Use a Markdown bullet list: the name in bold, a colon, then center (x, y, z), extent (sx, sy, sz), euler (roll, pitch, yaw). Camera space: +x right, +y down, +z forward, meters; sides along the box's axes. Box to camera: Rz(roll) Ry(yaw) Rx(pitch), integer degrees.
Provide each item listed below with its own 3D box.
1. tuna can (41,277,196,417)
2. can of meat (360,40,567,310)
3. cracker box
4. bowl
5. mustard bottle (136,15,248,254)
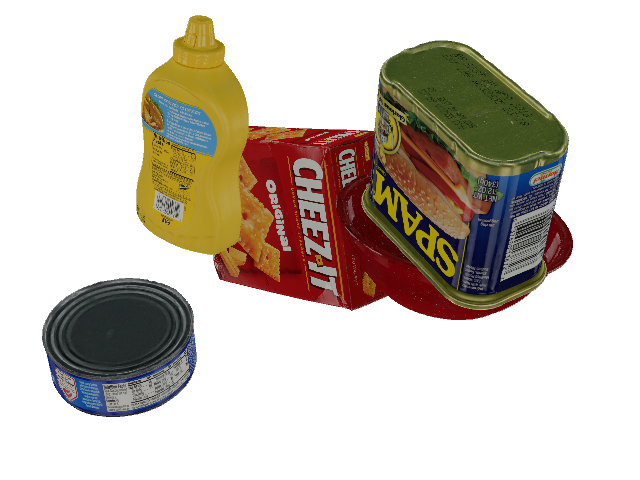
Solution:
- **tuna can**: center (-0.115, 0.061, 0.616), extent (0.086, 0.034, 0.086), euler (-1, 37, 0)
- **can of meat**: center (0.066, -0.033, 0.500), extent (0.057, 0.084, 0.102), euler (-21, 48, -23)
- **cracker box**: center (-0.032, -0.029, 1.077), extent (0.071, 0.164, 0.214), euler (-22, 21, -38)
- **bowl**: center (0.087, 0.007, 0.734), extent (0.162, 0.055, 0.162), euler (6, 29, -3)
- **mustard bottle**: center (-0.104, -0.089, 0.871), extent (0.096, 0.192, 0.058), euler (26, 35, 29)
